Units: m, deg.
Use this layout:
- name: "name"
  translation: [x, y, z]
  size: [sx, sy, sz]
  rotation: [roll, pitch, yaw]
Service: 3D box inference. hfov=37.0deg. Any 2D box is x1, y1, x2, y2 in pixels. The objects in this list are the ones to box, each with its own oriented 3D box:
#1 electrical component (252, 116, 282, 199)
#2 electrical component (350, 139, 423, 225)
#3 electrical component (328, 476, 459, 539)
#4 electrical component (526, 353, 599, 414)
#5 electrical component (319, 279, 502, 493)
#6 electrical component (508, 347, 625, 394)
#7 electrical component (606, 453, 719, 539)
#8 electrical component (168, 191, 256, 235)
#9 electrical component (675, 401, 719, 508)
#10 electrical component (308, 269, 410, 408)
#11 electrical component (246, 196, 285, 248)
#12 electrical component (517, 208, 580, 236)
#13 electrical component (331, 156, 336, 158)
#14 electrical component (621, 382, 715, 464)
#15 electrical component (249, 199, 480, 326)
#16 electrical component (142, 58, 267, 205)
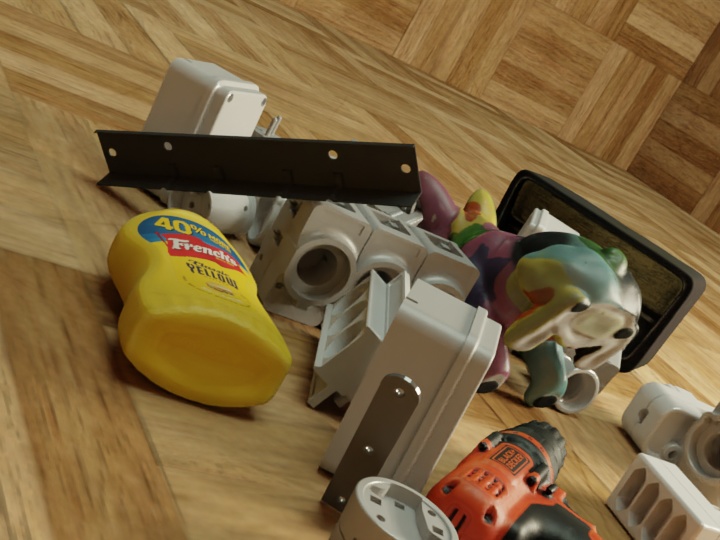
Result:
- name: "electrical component"
  translation: [-0.096, -0.114, 1.034]
  size: [0.047, 0.076, 0.065]
  rotation: [30, 16, 1]
- name: "electrical component"
  translation: [0.016, -0.067, 1.097]
  size: [0.063, 0.078, 0.121]
  rotation: [-23, 50, -40]
- name: "electrical component"
  translation: [0.011, 0.134, 0.510]
  size: [0.055, 0.047, 0.055]
  rotation: [27, 16, -8]
- name: "electrical component"
  translation: [0.174, 0.091, 0.941]
  size: [0.044, 0.044, 0.065]
  rotation: [21, 13, -27]
- name: "electrical component"
  translation: [0.031, 0.071, 0.618]
  size: [0.057, 0.113, 0.078]
  rotation: [28, 16, 4]
- name: "electrical component"
  translation: [0.185, 0.060, 1.008]
  size: [0.121, 0.078, 0.063]
  rotation: [29, 38, -2]
- name: "electrical component"
  translation: [0.231, 0.179, 0.755]
  size: [0.076, 0.047, 0.083]
  rotation: [22, 18, -26]
- name: "electrical component"
  translation: [-0.113, -0.051, 0.871]
  size: [0.043, 0.043, 0.081]
  rotation: [37, 17, 24]
- name: "electrical component"
  translation: [0.308, 0.151, 0.888]
  size: [0.059, 0.095, 0.053]
  rotation: [17, 20, -39]
- name: "electrical component"
  translation: [0.010, 0.053, 0.724]
  size: [0.063, 0.079, 0.121]
  rotation: [49, 12, -12]
- name: "electrical component"
  translation: [-0.057, -0.038, 0.910]
  size: [0.059, 0.053, 0.095]
  rotation: [23, 17, -23]
- name: "electrical component"
  translation: [0.172, 0.000, 1.094]
  size: [0.056, 0.108, 0.109]
  rotation: [33, 16, 4]
- name: "electrical component"
  translation: [-0.033, -0.072, 1.035]
  size: [0.047, 0.065, 0.077]
  rotation: [38, 18, 29]
- name: "electrical component"
  translation: [0.284, 0.141, 0.953]
  size: [0.095, 0.053, 0.059]
  rotation: [24, 17, -19]
- name: "electrical component"
  translation: [0.004, 0.005, 0.819]
  size: [0.150, 0.089, 0.061]
  rotation: [21, 18, -27]
- name: "electrical component"
  translation: [-0.135, -0.112, 0.895]
  size: [0.057, 0.113, 0.078]
  rotation: [31, 16, 16]
